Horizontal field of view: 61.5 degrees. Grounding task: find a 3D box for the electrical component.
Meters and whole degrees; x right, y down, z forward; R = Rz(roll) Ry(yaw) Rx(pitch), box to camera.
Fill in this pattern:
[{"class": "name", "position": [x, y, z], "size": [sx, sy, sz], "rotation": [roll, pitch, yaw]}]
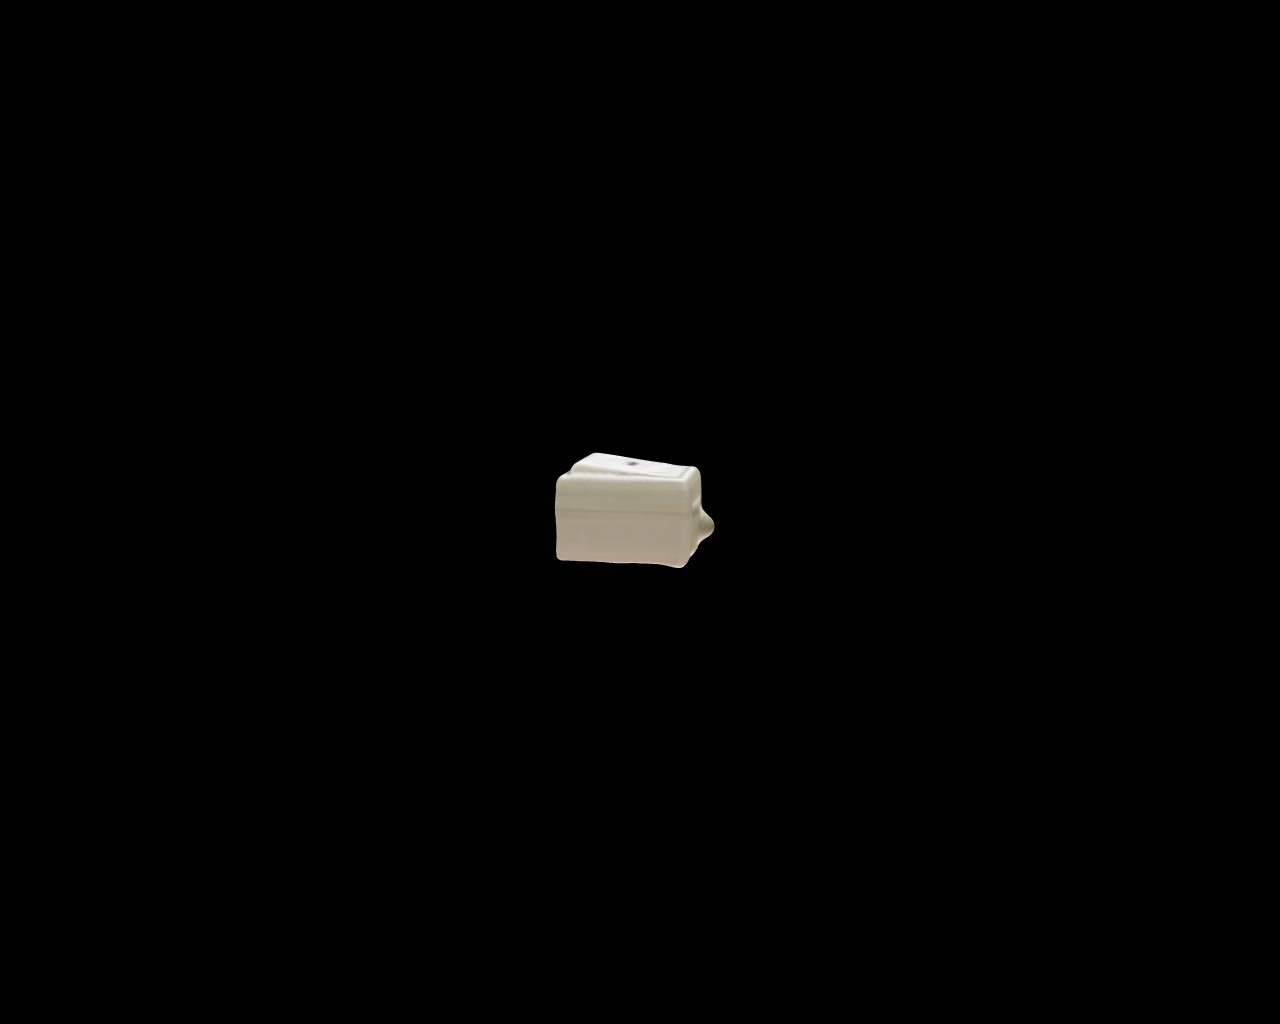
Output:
[{"class": "electrical component", "position": [0.001, -0.003, 0.650], "size": [0.096, 0.061, 0.062], "rotation": [2, 12, 12]}]
